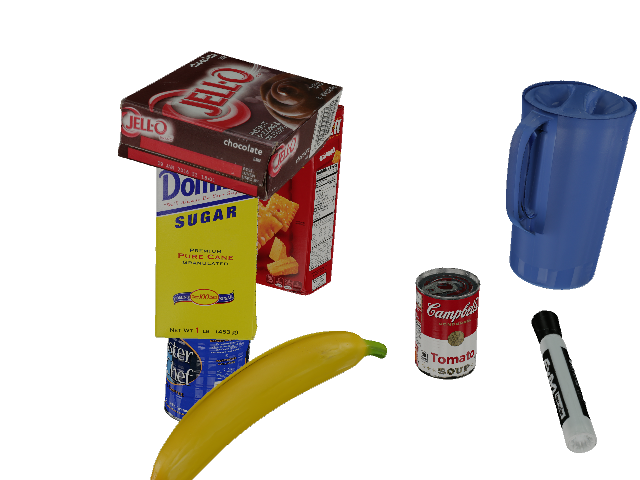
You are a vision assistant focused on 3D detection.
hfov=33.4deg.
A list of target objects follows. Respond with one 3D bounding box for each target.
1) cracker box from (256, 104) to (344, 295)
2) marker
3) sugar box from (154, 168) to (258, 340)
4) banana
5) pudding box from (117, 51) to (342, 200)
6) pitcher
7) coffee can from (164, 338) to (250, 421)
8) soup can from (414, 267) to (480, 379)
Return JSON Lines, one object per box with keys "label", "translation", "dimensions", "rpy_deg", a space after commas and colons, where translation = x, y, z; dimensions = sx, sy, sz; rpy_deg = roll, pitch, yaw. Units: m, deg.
{"label": "cracker box", "translation": [-0.066, -0.059, 1.218], "dimensions": [0.164, 0.214, 0.072], "rpy_deg": [15, 23, 26]}
{"label": "marker", "translation": [0.159, 0.088, 0.703], "dimensions": [0.020, 0.020, 0.121], "rpy_deg": [0, 37, -2]}
{"label": "sugar box", "translation": [-0.102, 0.000, 0.965], "dimensions": [0.093, 0.176, 0.048], "rpy_deg": [1, 13, -2]}
{"label": "banana", "translation": [-0.044, 0.115, 0.747], "dimensions": [0.198, 0.069, 0.037], "rpy_deg": [-31, 41, -2]}
{"label": "pudding box", "translation": [-0.048, -0.068, 0.602], "dimensions": [0.090, 0.039, 0.113], "rpy_deg": [18, 26, 13]}
{"label": "pitcher", "translation": [0.292, -0.063, 1.306], "dimensions": [0.149, 0.243, 0.145], "rpy_deg": [4, 27, 2]}
{"label": "coffee can", "translation": [-0.137, 0.141, 1.303], "dimensions": [0.103, 0.140, 0.103], "rpy_deg": [5, 18, -2]}
{"label": "soup can", "translation": [0.135, 0.089, 1.149], "dimensions": [0.068, 0.102, 0.068], "rpy_deg": [-1, 25, 0]}
